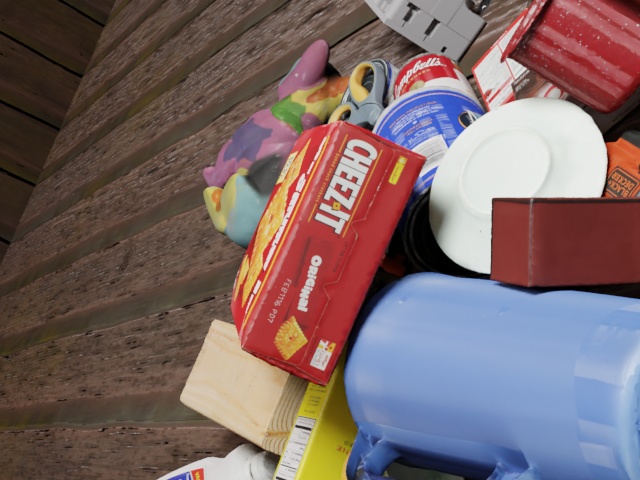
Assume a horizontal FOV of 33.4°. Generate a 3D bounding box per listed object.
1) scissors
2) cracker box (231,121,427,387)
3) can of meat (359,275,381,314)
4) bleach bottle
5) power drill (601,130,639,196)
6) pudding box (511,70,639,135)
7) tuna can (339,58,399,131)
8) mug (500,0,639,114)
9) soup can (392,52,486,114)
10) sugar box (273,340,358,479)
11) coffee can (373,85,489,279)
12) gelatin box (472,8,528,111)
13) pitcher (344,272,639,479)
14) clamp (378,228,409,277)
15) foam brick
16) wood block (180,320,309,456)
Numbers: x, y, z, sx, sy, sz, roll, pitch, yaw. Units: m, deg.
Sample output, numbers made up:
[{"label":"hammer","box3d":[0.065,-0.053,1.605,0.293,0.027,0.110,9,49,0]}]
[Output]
[{"label":"scissors","box3d":[0.045,-0.108,1.045,0.096,0.016,0.202,-51,27,27]},{"label":"cracker box","box3d":[-0.005,0.001,0.781,0.214,0.072,0.164,-149,82,-83]},{"label":"can of meat","box3d":[0.004,0.055,0.995,0.084,0.057,0.102,-62,24,-2]},{"label":"bleach bottle","box3d":[-0.116,0.253,1.027,0.251,0.068,0.102,-39,33,38]},{"label":"power drill","box3d":[0.246,-0.071,0.636,0.188,0.057,0.184,-57,24,12]},{"label":"pudding box","box3d":[0.200,-0.120,0.800,0.114,0.039,0.090,-46,29,33]},{"label":"tuna can","box3d":[0.056,-0.146,1.121,0.086,0.033,0.086,-41,34,36]},{"label":"mug","box3d":[0.180,-0.140,0.688,0.093,0.081,0.117,-58,0,-24]},{"label":"soup can","box3d":[0.107,-0.115,0.949,0.069,0.068,0.102,-52,27,24]},{"label":"sugar box","box3d":[0.018,0.172,0.801,0.048,0.093,0.176,-11,56,61]},{"label":"coffee can","box3d":[0.102,-0.046,0.844,0.103,0.102,0.140,-52,26,23]},{"label":"gelatin box","box3d":[0.169,-0.143,0.899,0.073,0.030,0.089,-49,27,27]},{"label":"pitcher","box3d":[0.123,0.095,0.626,0.243,0.144,0.149,-1,87,60]},{"label":"clamp","box3d":[0.061,-0.049,1.011,0.165,0.036,0.210,-51,28,22]},{"label":"foam brick","box3d":[0.146,0.000,0.634,0.053,0.078,0.051,-172,81,-73]},{"label":"wood block","box3d":[-0.039,0.137,0.955,0.206,0.090,0.090,6,71,64]}]
